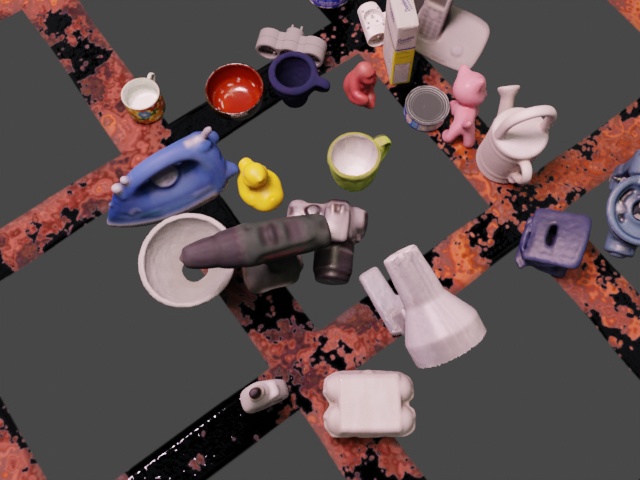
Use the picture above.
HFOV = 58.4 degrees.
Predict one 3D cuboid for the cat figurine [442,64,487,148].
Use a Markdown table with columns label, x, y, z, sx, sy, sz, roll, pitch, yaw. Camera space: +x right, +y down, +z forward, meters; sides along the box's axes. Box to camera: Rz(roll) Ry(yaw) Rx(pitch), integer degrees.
| label | x | y | z | sx | sy | sz | roll | pitch | yaw |
| --- | --- | --- | --- | --- | --- | --- | --- | --- | --- |
| cat figurine | 0.275 | -0.255 | 1.065 | 0.067 | 0.118 | 0.128 | 9 | 73 | 3 |

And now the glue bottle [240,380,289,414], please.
| label | x | y | z | sx | sy | sz | roll | pitch | yaw |
| --- | --- | --- | --- | --- | --- | --- | --- | --- | --- |
| glue bottle | -0.091 | 0.239 | 0.887 | 0.078 | 0.173 | 0.037 | -21 | 74 | -6 |

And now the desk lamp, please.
| label | x | y | z | sx | sy | sz | roll | pitch | yaw |
| --- | --- | --- | --- | --- | --- | --- | --- | --- | --- |
| desk lamp | 0.152 | 0.101 | 0.907 | 0.118 | 0.213 | 0.203 | -29 | 75 | -8 |

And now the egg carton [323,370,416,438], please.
| label | x | y | z | sx | sy | sz | roll | pitch | yaw |
| --- | --- | --- | --- | --- | --- | --- | --- | --- | --- |
| egg carton | 0.080 | 0.266 | 0.932 | 0.150 | 0.069 | 0.107 | -2 | 73 | 0 |

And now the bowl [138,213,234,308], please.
| label | x | y | z | sx | sy | sz | roll | pitch | yaw |
| --- | --- | --- | --- | --- | --- | --- | --- | --- | --- |
| bowl | -0.224 | 0.041 | 0.999 | 0.167 | 0.075 | 0.167 | 0 | 73 | 0 |

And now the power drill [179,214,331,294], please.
| label | x | y | z | sx | sy | sz | roll | pitch | yaw |
| --- | --- | --- | --- | --- | --- | --- | --- | --- | --- |
| power drill | -0.095 | 0.025 | 0.933 | 0.229 | 0.208 | 0.075 | -17 | 73 | -5 |

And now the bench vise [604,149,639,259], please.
| label | x | y | z | sx | sy | sz | roll | pitch | yaw |
| --- | --- | --- | --- | --- | --- | --- | --- | --- | --- |
| bench vise | 0.546 | -0.090 | 0.961 | 0.121 | 0.220 | 0.207 | 1 | 73 | 1 |

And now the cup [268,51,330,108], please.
| label | x | y | z | sx | sy | sz | roll | pitch | yaw |
| --- | --- | --- | --- | --- | --- | --- | --- | --- | --- |
| cup | -0.036 | -0.292 | 1.089 | 0.117 | 0.095 | 0.092 | 18 | 74 | 6 |

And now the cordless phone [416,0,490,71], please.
| label | x | y | z | sx | sy | sz | roll | pitch | yaw |
| --- | --- | --- | --- | --- | --- | --- | --- | --- | --- |
| cordless phone | 0.253 | -0.417 | 1.079 | 0.147 | 0.185 | 0.094 | 26 | 75 | 8 |

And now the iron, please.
| label | x | y | z | sx | sy | sz | roll | pitch | yaw |
| --- | --- | --- | --- | --- | --- | --- | --- | --- | --- |
| iron | -0.280 | -0.111 | 1.011 | 0.258 | 0.141 | 0.118 | -31 | 75 | -9 |

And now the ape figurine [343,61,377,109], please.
| label | x | y | z | sx | sy | sz | roll | pitch | yaw |
| --- | --- | --- | --- | --- | --- | --- | --- | --- | --- |
| ape figurine | 0.083 | -0.305 | 1.094 | 0.076 | 0.092 | 0.078 | 36 | 76 | 11 |

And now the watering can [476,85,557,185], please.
| label | x | y | z | sx | sy | sz | roll | pitch | yaw |
| --- | --- | --- | --- | --- | --- | --- | --- | --- | --- |
| watering can | 0.342 | -0.188 | 1.004 | 0.101 | 0.194 | 0.172 | -28 | 75 | -8 |

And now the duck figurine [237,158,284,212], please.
| label | x | y | z | sx | sy | sz | roll | pitch | yaw |
| --- | --- | --- | --- | --- | --- | --- | --- | --- | --- |
| duck figurine | -0.111 | -0.105 | 1.037 | 0.077 | 0.086 | 0.104 | -37 | 76 | -10 |

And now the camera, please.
| label | x | y | z | sx | sy | sz | roll | pitch | yaw |
| --- | --- | --- | --- | --- | --- | --- | --- | --- | --- |
| camera | 0.009 | 0.004 | 0.996 | 0.143 | 0.101 | 0.137 | 4 | 73 | 2 |

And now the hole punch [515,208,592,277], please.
| label | x | y | z | sx | sy | sz | roll | pitch | yaw |
| --- | --- | --- | --- | --- | --- | --- | --- | --- | --- |
| hole punch | 0.405 | 0.002 | 1.000 | 0.101 | 0.091 | 0.109 | 20 | 74 | 6 |
